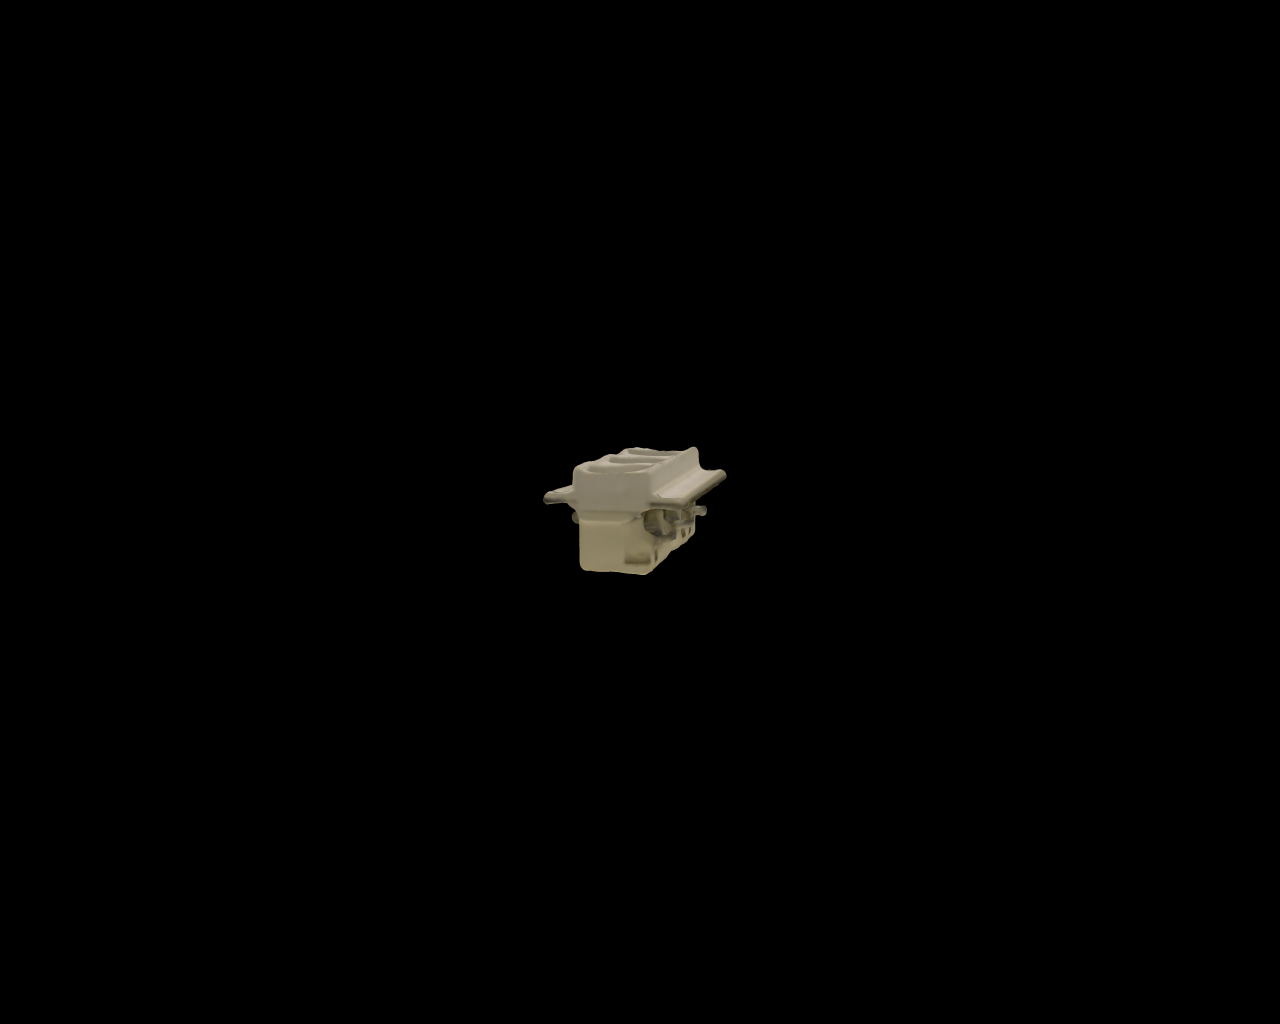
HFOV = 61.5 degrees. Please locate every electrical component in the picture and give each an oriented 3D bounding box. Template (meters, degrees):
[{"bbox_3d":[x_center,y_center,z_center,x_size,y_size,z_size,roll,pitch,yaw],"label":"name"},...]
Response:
[{"bbox_3d":[0.001,-0.003,0.650,0.079,0.063,0.121,3,10,15],"label":"electrical component"}]
